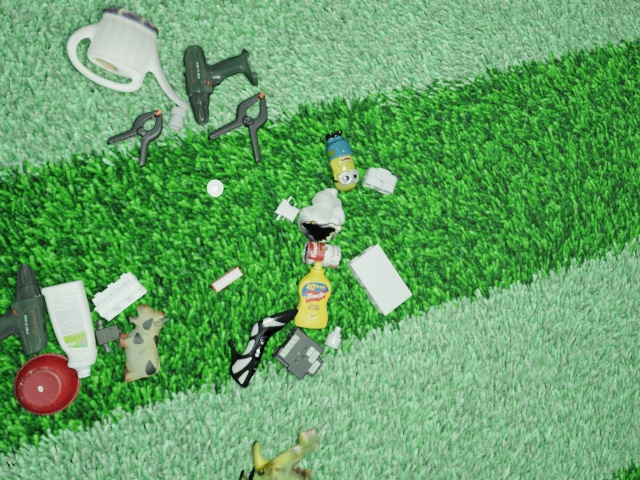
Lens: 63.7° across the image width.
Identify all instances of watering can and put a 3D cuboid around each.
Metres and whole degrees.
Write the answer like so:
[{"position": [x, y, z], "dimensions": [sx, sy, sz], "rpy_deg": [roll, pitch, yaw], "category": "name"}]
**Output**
[{"position": [-0.509, -0.510, 1.436], "dimensions": [0.346, 0.226, 0.104], "rpy_deg": [18, -8, -21], "category": "watering can"}]

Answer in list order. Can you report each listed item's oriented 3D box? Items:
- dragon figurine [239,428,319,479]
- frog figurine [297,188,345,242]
[{"position": [-0.115, 0.713, 1.427], "dimensions": [0.241, 0.413, 0.122], "rpy_deg": [24, -8, -19], "category": "dragon figurine"}, {"position": [0.005, -0.077, 1.530], "dimensions": [0.137, 0.163, 0.120], "rpy_deg": [-4, -44, 8], "category": "frog figurine"}]
